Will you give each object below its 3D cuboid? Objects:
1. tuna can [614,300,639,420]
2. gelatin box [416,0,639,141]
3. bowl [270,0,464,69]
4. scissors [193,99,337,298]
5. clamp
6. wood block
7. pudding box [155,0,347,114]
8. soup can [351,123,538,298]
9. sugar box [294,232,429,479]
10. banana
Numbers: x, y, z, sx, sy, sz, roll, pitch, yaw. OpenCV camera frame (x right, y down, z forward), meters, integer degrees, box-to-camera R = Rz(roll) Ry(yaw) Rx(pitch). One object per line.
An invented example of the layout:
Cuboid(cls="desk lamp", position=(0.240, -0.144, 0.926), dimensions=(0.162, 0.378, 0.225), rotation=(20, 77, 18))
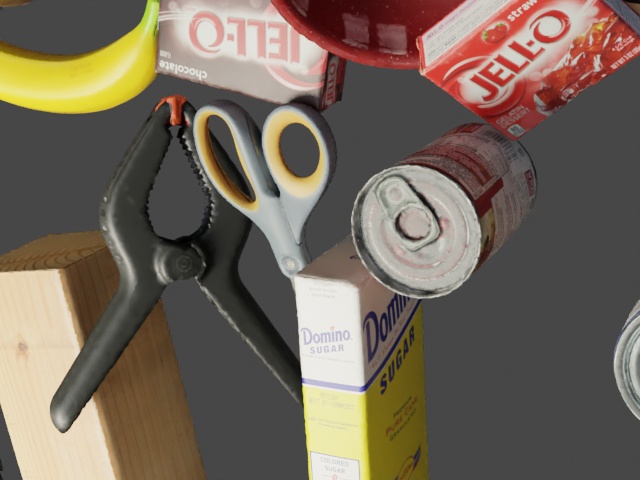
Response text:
Cuboid(cls="tuna can", position=(0.199, 0.064, 0.558), dimensions=(0.086, 0.033, 0.086), rotation=(10, 113, 25))
Cuboid(cls="gelatin box", position=(0.104, -0.097, 0.530), dimensions=(0.073, 0.030, 0.089), rotation=(30, 130, -32))
Cuboid(cls="bowl", position=(0.048, -0.160, 0.518), dimensions=(0.162, 0.055, 0.162), rotation=(-2, 141, -2))
Cuboid(cls="scissors", position=(-0.004, 0.001, 0.632), dimensions=(0.096, 0.016, 0.201), rotation=(-20, 108, 37))
Cuboid(cls="clamp", position=(-0.077, 0.017, 0.662), dimensions=(0.164, 0.036, 0.210), rotation=(4, 95, -19))
Cuboid(cls="wood block", position=(-0.155, 0.104, 0.729), dimensions=(0.091, 0.090, 0.206), rotation=(-4, 106, 30))
Cuboid(cls="pudding box", position=(-0.037, -0.130, 0.610), dimensions=(0.114, 0.039, 0.090), rotation=(18, 116, 22))
Cuboid(cls="soup can", position=(0.068, -0.019, 0.557), dimensions=(0.069, 0.102, 0.068), rotation=(10, 112, 25))
Cuboid(cls="sugar box", position=(0.028, 0.089, 0.623), dimensions=(0.048, 0.093, 0.176), rotation=(7, 112, 25))
Cuboid(cls="banana", position=(-0.174, -0.116, 0.689), dimensions=(0.198, 0.037, 0.069), rotation=(1, 103, 24))
